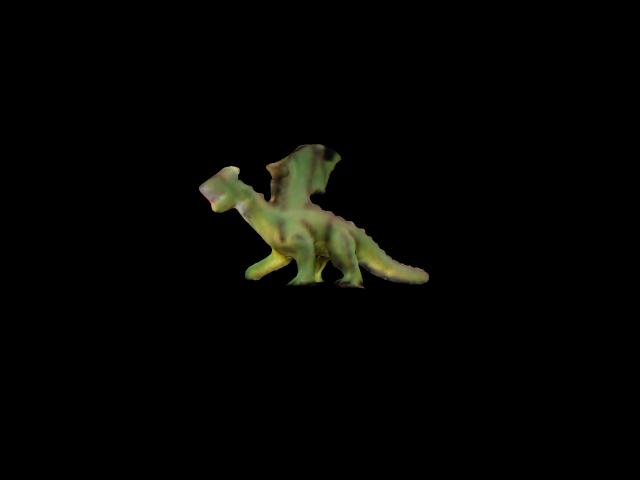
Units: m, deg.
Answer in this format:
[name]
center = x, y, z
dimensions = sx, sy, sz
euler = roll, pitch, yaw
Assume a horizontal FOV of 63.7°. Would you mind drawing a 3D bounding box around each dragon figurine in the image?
[dragon figurine]
center = 0.003, -0.043, 0.850
dimensions = 0.410, 0.244, 0.121
euler = 2, -6, -26
